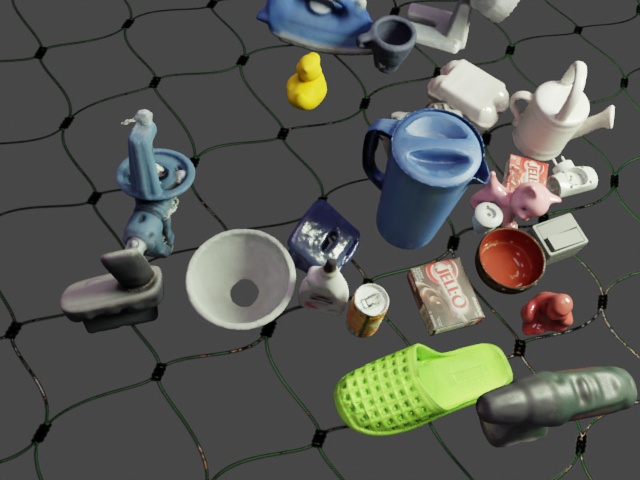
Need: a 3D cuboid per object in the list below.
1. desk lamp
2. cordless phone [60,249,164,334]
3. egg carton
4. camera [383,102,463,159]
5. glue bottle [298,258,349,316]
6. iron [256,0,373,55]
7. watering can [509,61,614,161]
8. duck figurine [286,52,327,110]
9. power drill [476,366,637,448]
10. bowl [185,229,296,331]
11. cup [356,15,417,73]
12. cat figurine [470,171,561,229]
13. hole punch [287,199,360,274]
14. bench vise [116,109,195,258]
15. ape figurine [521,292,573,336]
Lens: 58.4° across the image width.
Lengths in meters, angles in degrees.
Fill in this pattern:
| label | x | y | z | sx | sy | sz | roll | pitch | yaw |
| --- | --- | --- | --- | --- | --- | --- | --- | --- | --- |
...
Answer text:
| label | x | y | z | sx | sy | sz | roll | pitch | yaw |
| --- | --- | --- | --- | --- | --- | --- | --- | --- | --- |
| desk lamp | 0.281 | -0.474 | 1.117 | 0.203 | 0.213 | 0.118 | 15 | 64 | 3 |
| cordless phone | -0.307 | 0.058 | 0.825 | 0.148 | 0.185 | 0.094 | -15 | 66 | -12 |
| egg carton | 0.285 | -0.278 | 1.102 | 0.150 | 0.069 | 0.107 | 35 | 66 | 12 |
| camera | 0.199 | -0.169 | 1.024 | 0.143 | 0.101 | 0.136 | -7 | 65 | -8 |
| glue bottle | 0.009 | 0.065 | 0.854 | 0.078 | 0.173 | 0.037 | 11 | 64 | 1 |
| iron | 0.009 | -0.460 | 1.128 | 0.258 | 0.141 | 0.119 | 18 | 64 | 4 |
| watering can | 0.434 | -0.236 | 1.025 | 0.173 | 0.194 | 0.101 | -2 | 64 | -5 |
| duck figurine | -0.024 | -0.306 | 1.081 | 0.077 | 0.086 | 0.104 | 16 | 64 | 4 |
| power drill | 0.294 | 0.228 | 0.779 | 0.230 | 0.208 | 0.075 | -9 | 65 | -9 |
| bowl | -0.122 | 0.071 | 0.896 | 0.167 | 0.075 | 0.167 | 2 | 64 | -4 |
| cup | 0.124 | -0.372 | 1.120 | 0.118 | 0.095 | 0.091 | -11 | 65 | -10 |
| cat figurine | 0.336 | -0.074 | 0.980 | 0.127 | 0.118 | 0.067 | 35 | 66 | 12 |
| hole punch | 0.009 | 0.003 | 0.930 | 0.101 | 0.091 | 0.109 | 30 | 65 | 10 |
| bench vise | -0.252 | -0.080 | 0.877 | 0.121 | 0.220 | 0.207 | -8 | 65 | -8 |
| ape figurine | 0.366 | 0.112 | 0.907 | 0.077 | 0.092 | 0.076 | 28 | 65 | 9 |
